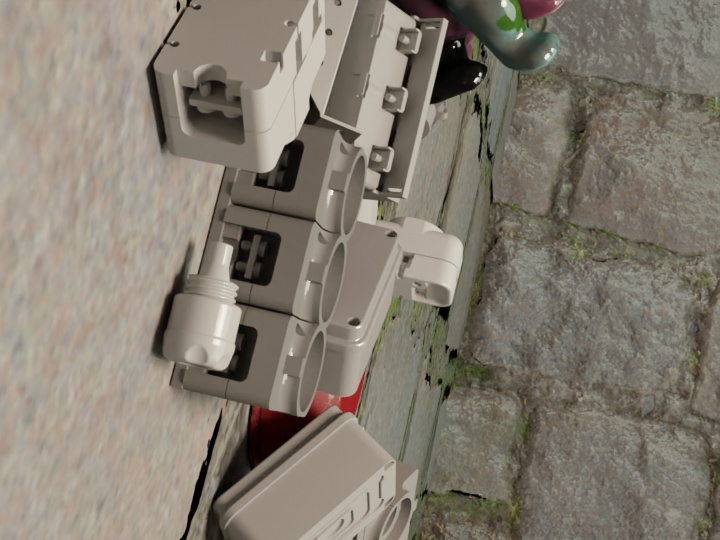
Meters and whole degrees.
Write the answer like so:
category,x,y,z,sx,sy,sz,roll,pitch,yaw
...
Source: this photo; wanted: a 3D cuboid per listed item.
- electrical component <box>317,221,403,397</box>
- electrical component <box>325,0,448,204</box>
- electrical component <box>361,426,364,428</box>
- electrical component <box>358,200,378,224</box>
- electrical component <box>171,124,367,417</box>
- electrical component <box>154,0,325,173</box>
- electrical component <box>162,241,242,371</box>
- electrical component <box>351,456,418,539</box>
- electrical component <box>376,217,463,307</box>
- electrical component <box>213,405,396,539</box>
category,x,y,z,sx,sy,sz,roll,pitch,yaw
electrical component,-0.023,0.018,0.696,0.113,0.078,0.057,-66,168,-50
electrical component,0.004,-0.112,0.710,0.063,0.079,0.121,21,81,-51
electrical component,-0.025,0.182,0.949,0.050,0.056,0.089,84,20,-61
electrical component,-0.007,-0.051,0.799,0.079,0.043,0.077,-69,167,-46
electrical component,-0.044,0.000,0.596,0.089,0.062,0.150,48,54,-78
electrical component,-0.050,-0.091,0.480,0.055,0.050,0.089,91,14,-50
electrical component,-0.074,0.017,0.526,0.035,0.035,0.061,61,40,-76
electrical component,-0.026,0.228,0.822,0.186,0.060,0.105,-33,137,-50
electrical component,0.045,-0.010,0.999,0.053,0.095,0.059,82,23,-64
electrical component,-0.036,0.154,0.714,0.113,0.057,0.078,-37,153,-22
